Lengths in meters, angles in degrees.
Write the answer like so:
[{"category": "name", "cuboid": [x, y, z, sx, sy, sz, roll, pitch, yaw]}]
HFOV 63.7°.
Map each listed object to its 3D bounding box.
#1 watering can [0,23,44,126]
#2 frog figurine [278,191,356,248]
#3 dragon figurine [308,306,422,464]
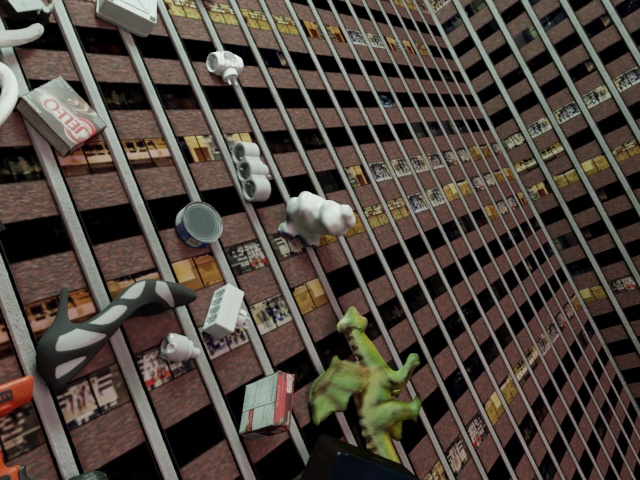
[{"category": "watering can", "cuboid": [-0.550, -0.271, 0.747, 0.222, 0.102, 0.356, 29, 39, -32]}, {"category": "frog figurine", "cuboid": [0.003, -0.058, 1.145, 0.136, 0.157, 0.126, 42, 41, -22]}, {"category": "dragon figurine", "cuboid": [0.083, 0.340, 1.052, 0.242, 0.120, 0.418, 14, 65, -20]}]
